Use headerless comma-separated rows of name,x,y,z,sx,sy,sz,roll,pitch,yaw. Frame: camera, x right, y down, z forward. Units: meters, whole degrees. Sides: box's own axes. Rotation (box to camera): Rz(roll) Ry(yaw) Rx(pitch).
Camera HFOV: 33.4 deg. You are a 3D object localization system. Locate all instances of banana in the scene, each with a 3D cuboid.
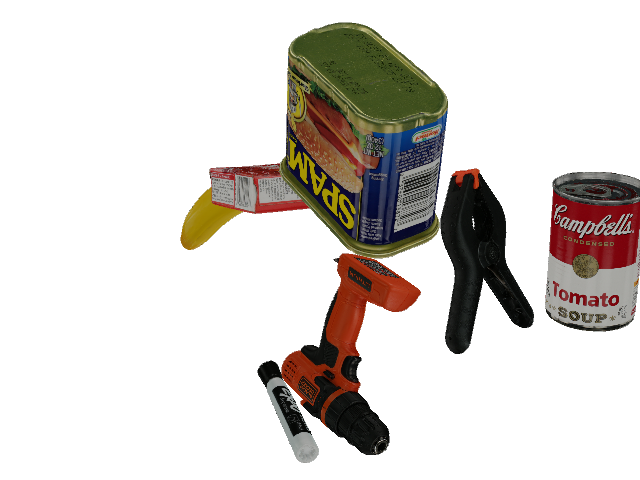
banana,-0.068,-0.036,1.045,0.198,0.069,0.037,-12,19,29

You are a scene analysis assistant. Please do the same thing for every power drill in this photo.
power drill,0.041,0.122,1.189,0.057,0.188,0.185,13,16,-41

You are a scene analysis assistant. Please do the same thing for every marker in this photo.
marker,-0.028,0.136,0.867,0.020,0.020,0.121,0,27,-20

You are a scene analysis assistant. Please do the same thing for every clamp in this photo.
clamp,0.144,0.022,1.007,0.039,0.171,0.120,-11,11,42

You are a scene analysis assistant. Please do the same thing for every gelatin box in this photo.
gelatin box,-0.032,-0.040,0.778,0.073,0.030,0.089,-6,9,-25

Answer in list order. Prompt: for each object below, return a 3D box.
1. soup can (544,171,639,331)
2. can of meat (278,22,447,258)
soup can,0.202,0.007,0.787,0.068,0.102,0.068,-1,21,0
can of meat,0.022,-0.055,0.565,0.057,0.084,0.102,-20,46,-24
